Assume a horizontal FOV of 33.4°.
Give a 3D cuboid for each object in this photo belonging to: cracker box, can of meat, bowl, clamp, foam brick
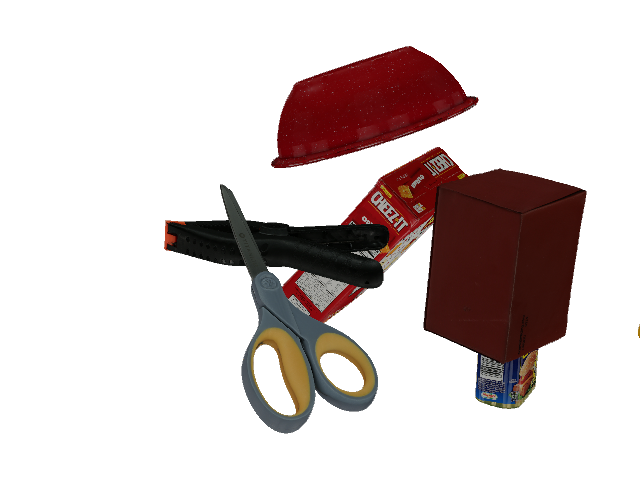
[{"bbox_3d":[0.065,-0.005,1.273,0.214,0.072,0.163,-48,-9,34],"label":"cracker box"},{"bbox_3d":[0.210,0.132,1.191,0.058,0.084,0.101,8,13,25],"label":"can of meat"},{"bbox_3d":[0.032,-0.105,0.794,0.162,0.055,0.162,-18,10,3],"label":"bowl"},{"bbox_3d":[-0.036,0.007,0.952,0.210,0.036,0.164,4,12,-2],"label":"clamp"},{"bbox_3d":[0.087,0.010,0.513,0.052,0.078,0.051,-16,28,-41],"label":"foam brick"}]

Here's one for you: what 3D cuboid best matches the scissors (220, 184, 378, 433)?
[{"bbox_3d":[-0.016,0.040,0.702,0.096,0.202,0.016,9,-45,-17],"label":"scissors"}]

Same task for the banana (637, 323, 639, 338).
[{"bbox_3d":[0.300,0.037,0.697,0.198,0.037,0.069,-2,32,1],"label":"banana"}]
